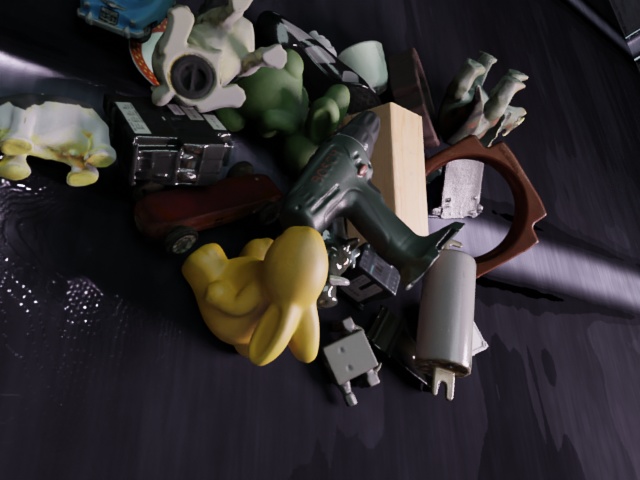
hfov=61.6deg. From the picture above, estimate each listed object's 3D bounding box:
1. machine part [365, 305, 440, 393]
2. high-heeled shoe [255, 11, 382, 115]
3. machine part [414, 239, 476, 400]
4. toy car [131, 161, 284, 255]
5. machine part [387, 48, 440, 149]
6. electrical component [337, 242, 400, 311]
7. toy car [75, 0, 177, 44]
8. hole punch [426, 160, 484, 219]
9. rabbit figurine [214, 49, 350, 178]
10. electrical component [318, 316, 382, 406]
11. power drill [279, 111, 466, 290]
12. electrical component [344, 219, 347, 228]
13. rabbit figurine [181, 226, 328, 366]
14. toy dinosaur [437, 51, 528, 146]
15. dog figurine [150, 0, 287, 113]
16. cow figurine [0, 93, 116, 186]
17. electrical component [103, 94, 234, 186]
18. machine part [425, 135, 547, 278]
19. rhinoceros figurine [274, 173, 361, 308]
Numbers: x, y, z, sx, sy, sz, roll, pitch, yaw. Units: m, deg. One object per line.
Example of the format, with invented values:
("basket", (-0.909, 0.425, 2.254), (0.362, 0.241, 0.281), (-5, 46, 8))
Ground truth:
("machine part", (0.122, 0.160, 0.771), (0.139, 0.039, 0.084), (47, 40, -9))
("high-heeled shoe", (0.001, -0.281, 0.884), (0.248, 0.086, 0.145), (17, 42, -43))
("machine part", (0.178, 0.102, 0.760), (0.079, 0.079, 0.243), (28, 57, -27))
("toy car", (-0.129, -0.041, 0.647), (0.202, 0.053, 0.089), (-21, 62, -47))
("machine part", (0.169, -0.251, 0.972), (0.179, 0.056, 0.179), (-13, 90, -71))
("electrical component", (0.074, 0.044, 0.732), (0.074, 0.119, 0.048), (41, 46, -20))
("toy car", (-0.232, -0.323, 0.656), (0.109, 0.103, 0.162), (20, 49, -11))
("hole punch", (0.227, -0.096, 0.975), (0.142, 0.092, 0.115), (-5, 102, -40))
("rabbit figurine", (-0.035, -0.171, 0.749), (0.170, 0.159, 0.121), (58, 32, -23))
("electrical component", (0.041, 0.153, 0.701), (0.078, 0.045, 0.102), (-29, 85, -17))
("power drill", (0.075, -0.052, 0.670), (0.207, 0.086, 0.232), (43, 55, 3))
("electrical component", (0.013, -0.035, 0.790), (0.063, 0.021, 0.094), (27, 52, -28))
("rabbit figurine", (-0.057, 0.053, 0.576), (0.122, 0.173, 0.162), (10, 57, -42))
("toy dinosaur", (0.275, -0.229, 0.981), (0.131, 0.192, 0.405), (33, 32, 18))
("dog figurine", (-0.149, -0.231, 0.669), (0.172, 0.191, 0.121), (-28, 117, -15))
("cow figurine", (-0.296, -0.113, 0.528), (0.167, 0.068, 0.098), (5, 59, -43))
("electrical component", (-0.169, -0.113, 0.614), (0.134, 0.058, 0.115), (-4, 43, -37))
("machine part", (0.234, -0.049, 0.863), (0.201, 0.201, 0.087), (59, 9, 3))
("rhinoceros figurine", (-0.001, -0.002, 0.703), (0.112, 0.073, 0.190), (15, 56, -15))
